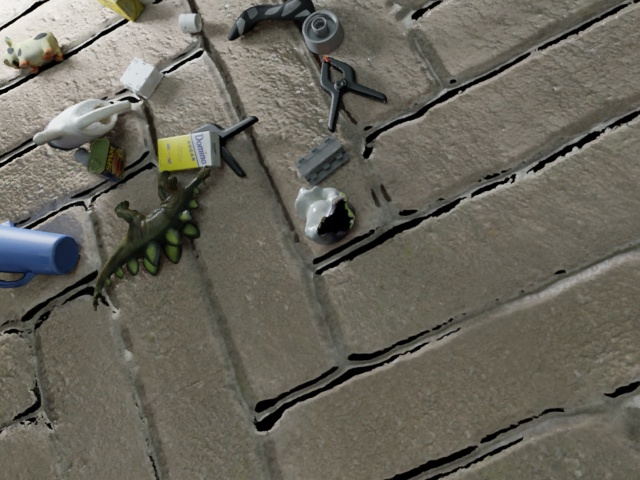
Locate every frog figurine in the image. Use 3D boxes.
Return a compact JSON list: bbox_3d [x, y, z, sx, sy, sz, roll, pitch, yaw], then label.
[{"bbox_3d":[0.004,-0.062,1.236,0.160,0.122,0.137,20,91,55],"label":"frog figurine"}]

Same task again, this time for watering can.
[{"bbox_3d":[-0.667,-0.304,1.389,0.223,0.354,0.103,-13,111,33],"label":"watering can"}]
